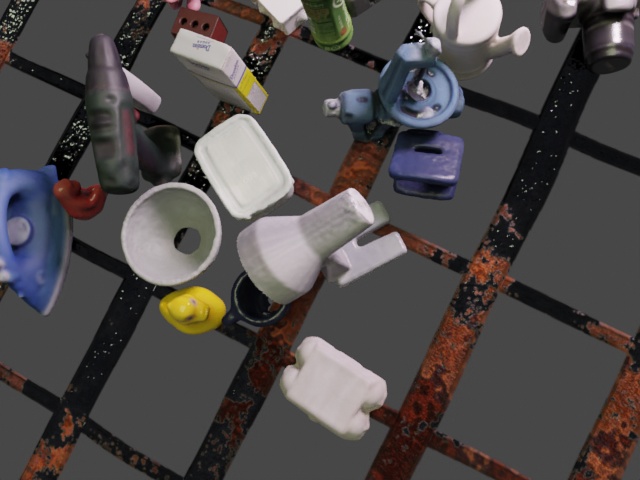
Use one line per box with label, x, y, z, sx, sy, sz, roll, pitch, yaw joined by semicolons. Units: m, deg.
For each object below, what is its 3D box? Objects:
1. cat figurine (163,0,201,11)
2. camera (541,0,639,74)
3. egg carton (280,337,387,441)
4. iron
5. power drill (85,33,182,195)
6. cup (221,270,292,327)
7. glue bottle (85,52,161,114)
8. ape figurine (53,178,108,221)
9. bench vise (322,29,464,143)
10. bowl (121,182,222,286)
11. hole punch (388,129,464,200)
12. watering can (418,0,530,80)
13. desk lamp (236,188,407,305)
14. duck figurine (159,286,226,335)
cat figurine;-0.248;-0.458;0.992;0.067;0.118;0.128;16;83;13
camera;0.414;-0.327;0.855;0.143;0.101;0.137;0;80;11
egg carton;0.018;0.219;0.842;0.150;0.069;0.107;30;86;14
iron;-0.495;-0.006;0.941;0.118;0.141;0.258;-10;78;9
power drill;-0.295;-0.173;0.901;0.075;0.208;0.229;-8;78;9
cup;-0.088;0.096;0.871;0.118;0.095;0.091;-37;75;2
glue bottle;-0.333;-0.264;0.943;0.078;0.173;0.037;24;85;14
ape figurine;-0.410;-0.076;0.964;0.077;0.092;0.076;27;85;14
bench vise;0.109;-0.208;0.827;0.207;0.220;0.121;-26;76;5
bowl;-0.228;-0.004;0.926;0.167;0.075;0.167;-2;79;10
hole punch;0.160;-0.121;0.869;0.108;0.091;0.101;9;81;12
watering can;0.223;-0.322;0.841;0.172;0.194;0.101;12;82;13
desk lamp;0.007;0.003;0.810;0.203;0.214;0.118;-29;76;4
duck figurine;-0.209;0.108;0.896;0.104;0.086;0.077;9;81;12
